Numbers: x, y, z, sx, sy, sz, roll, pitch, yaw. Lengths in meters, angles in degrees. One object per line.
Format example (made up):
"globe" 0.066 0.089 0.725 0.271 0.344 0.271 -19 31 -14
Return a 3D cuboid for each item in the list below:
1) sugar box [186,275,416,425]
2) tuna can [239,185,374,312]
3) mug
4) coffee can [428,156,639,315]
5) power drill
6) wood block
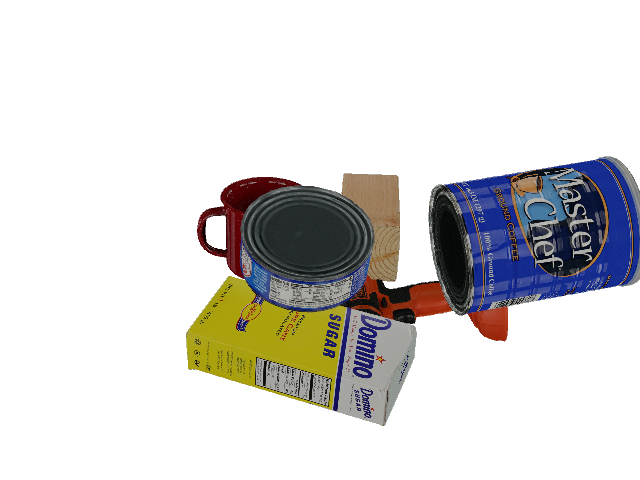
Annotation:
"sugar box" -0.015 0.089 0.897 0.176 0.048 0.093 12 35 15
"tuna can" -0.009 0.005 0.688 0.086 0.034 0.086 4 44 -4
"mug" -0.068 -0.009 1.096 0.117 0.081 0.093 -3 29 -10
"coffee can" 0.166 -0.004 0.826 0.140 0.103 0.103 -10 1 -8
"power drill" 0.113 0.085 1.208 0.187 0.057 0.184 -3 27 -2
"wood block" 0.074 -0.024 1.633 0.091 0.090 0.206 3 25 2
